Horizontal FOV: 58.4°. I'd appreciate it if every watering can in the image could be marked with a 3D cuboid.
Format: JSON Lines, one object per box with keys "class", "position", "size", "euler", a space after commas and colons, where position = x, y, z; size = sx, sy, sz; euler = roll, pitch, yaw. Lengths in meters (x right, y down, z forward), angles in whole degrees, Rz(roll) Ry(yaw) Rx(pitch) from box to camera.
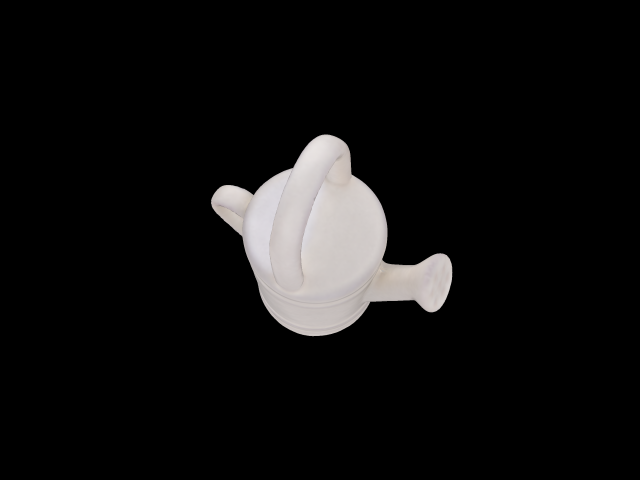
{"class": "watering can", "position": [0.005, -0.001, 0.401], "size": [0.173, 0.194, 0.101], "euler": [3, 69, 1]}
